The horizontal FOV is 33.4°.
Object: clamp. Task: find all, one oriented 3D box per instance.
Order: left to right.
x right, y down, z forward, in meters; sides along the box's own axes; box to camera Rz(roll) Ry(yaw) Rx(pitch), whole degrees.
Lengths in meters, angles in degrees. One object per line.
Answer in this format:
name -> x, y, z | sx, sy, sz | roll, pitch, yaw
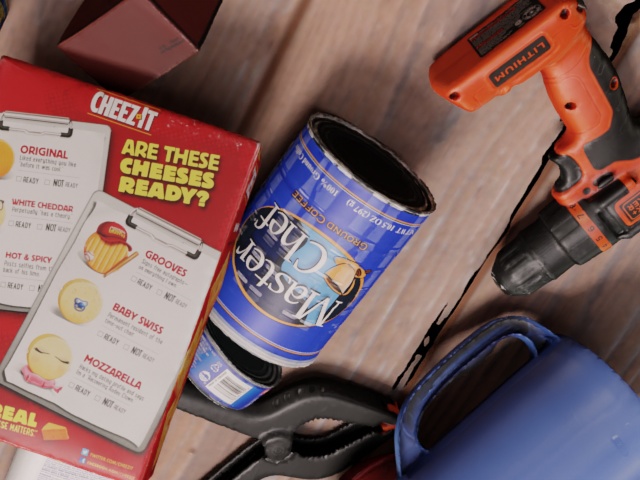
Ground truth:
clamp -> -0.040, 0.162, 0.841 | 0.210, 0.036, 0.165 | -3, 122, -9

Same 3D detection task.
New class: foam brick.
foam brick -> -0.107, -0.131, 0.642 | 0.078, 0.051, 0.053 | -22, 128, 36

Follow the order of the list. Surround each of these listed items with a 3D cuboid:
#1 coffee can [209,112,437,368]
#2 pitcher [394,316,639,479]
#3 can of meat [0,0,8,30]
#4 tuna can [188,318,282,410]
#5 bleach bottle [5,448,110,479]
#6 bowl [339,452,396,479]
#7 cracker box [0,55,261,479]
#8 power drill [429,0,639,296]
coffee can -> -0.005, 0.001, 0.715 | 0.102, 0.103, 0.140 | 29, 112, -21
pitcher -> 0.123, 0.182, 0.784 | 0.242, 0.149, 0.145 | -37, 133, -8
can of meat -> -0.227, -0.146, 0.615 | 0.057, 0.084, 0.102 | -22, 120, 6
tuna can -> -0.068, 0.078, 0.762 | 0.034, 0.086, 0.086 | -39, 117, 17
bleach bottle -> -0.159, 0.145, 0.767 | 0.102, 0.068, 0.251 | 16, 130, -21
bowl -> 0.053, 0.232, 0.862 | 0.161, 0.055, 0.162 | -7, 108, -24
cracker box -> -0.145, 0.020, 0.645 | 0.164, 0.072, 0.213 | 19, 84, -1
power drill -> 0.157, -0.065, 0.724 | 0.184, 0.057, 0.187 | -39, 119, 11
